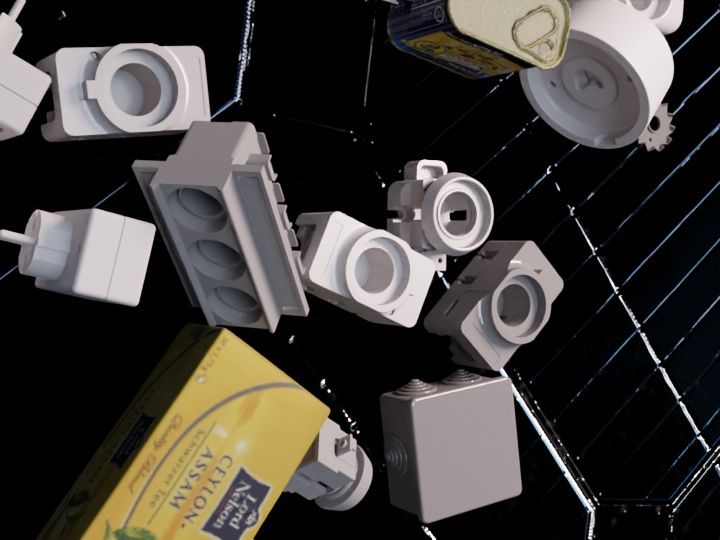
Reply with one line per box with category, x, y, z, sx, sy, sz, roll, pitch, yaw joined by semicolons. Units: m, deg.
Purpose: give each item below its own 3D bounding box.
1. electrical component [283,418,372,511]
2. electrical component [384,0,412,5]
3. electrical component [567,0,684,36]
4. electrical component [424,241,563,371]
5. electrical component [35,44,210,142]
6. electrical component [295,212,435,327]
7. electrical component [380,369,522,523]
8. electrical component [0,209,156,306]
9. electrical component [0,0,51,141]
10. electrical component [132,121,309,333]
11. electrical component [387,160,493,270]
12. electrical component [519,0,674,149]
electrical component;-0.025;0.131;0.719;0.055;0.066;0.048;39;36;-34
electrical component;-0.012;-0.222;0.706;0.121;0.078;0.063;8;117;-31
electrical component;0.206;-0.215;0.842;0.095;0.059;0.053;5;89;-31
electrical component;0.101;0.025;0.789;0.089;0.056;0.050;-49;114;-20
electrical component;-0.140;-0.105;0.641;0.089;0.056;0.050;-8;96;-30
electrical component;0.000;0.000;0.728;0.089;0.056;0.050;27;78;-29
electrical component;0.064;0.125;0.774;0.100;0.048;0.099;-9;96;-30
electrical component;-0.170;-0.012;0.610;0.076;0.083;0.047;15;84;-30
electrical component;-0.215;-0.127;0.601;0.083;0.047;0.075;31;76;-28
electrical component;-0.077;-0.026;0.649;0.121;0.079;0.063;76;25;-46
electrical component;0.057;-0.039;0.760;0.058;0.057;0.078;1;91;-31
electrical component;0.181;-0.152;0.805;0.060;0.108;0.108;-49;114;-27
